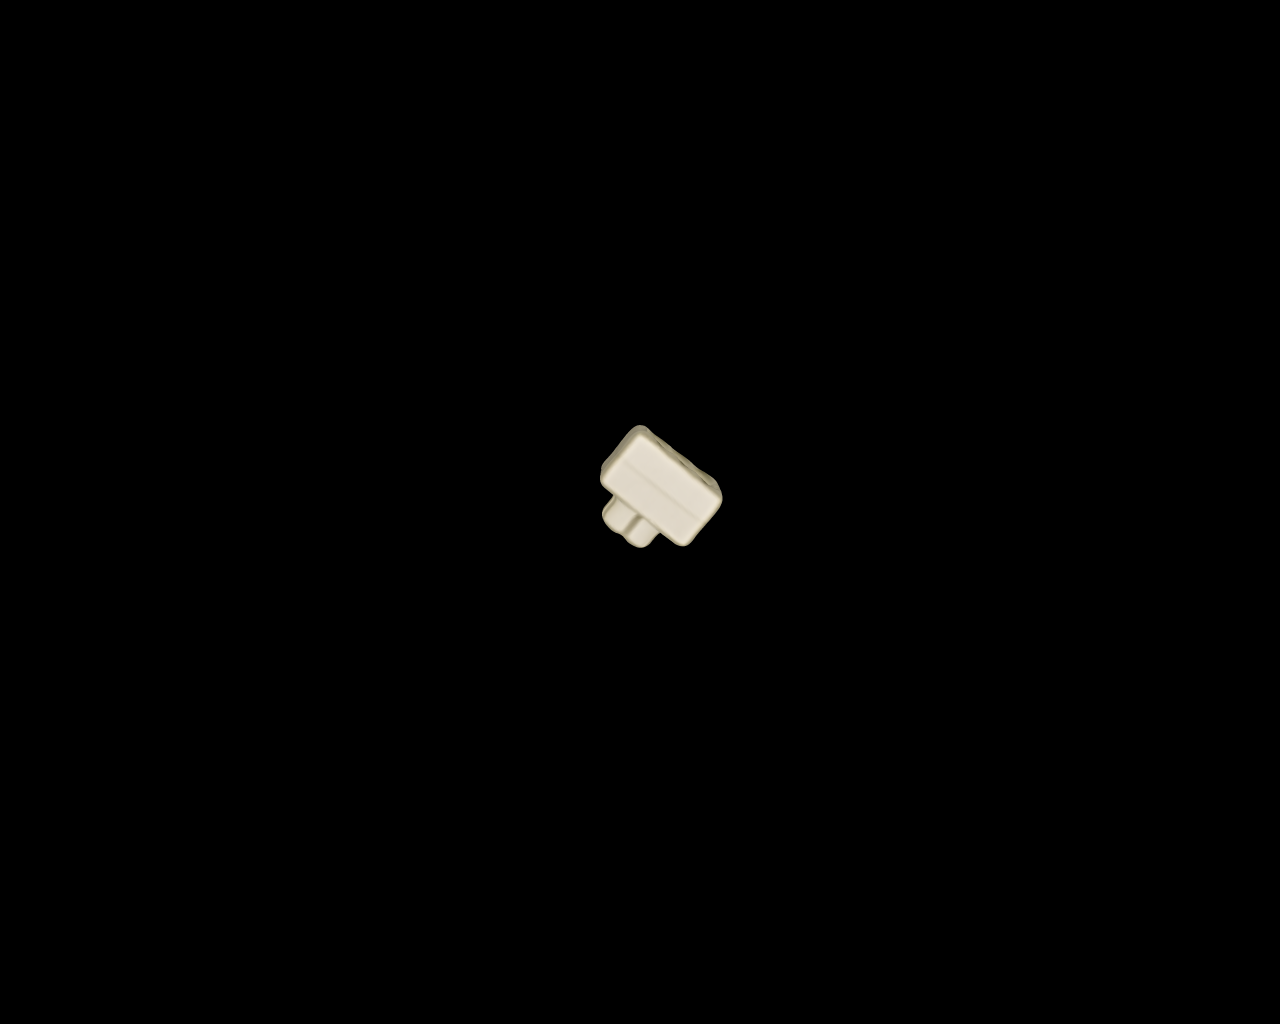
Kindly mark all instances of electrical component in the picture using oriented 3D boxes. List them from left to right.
[{"bbox_3d":[0.001,-0.003,0.650,0.065,0.076,0.047,38,9,-7],"label":"electrical component"}]
